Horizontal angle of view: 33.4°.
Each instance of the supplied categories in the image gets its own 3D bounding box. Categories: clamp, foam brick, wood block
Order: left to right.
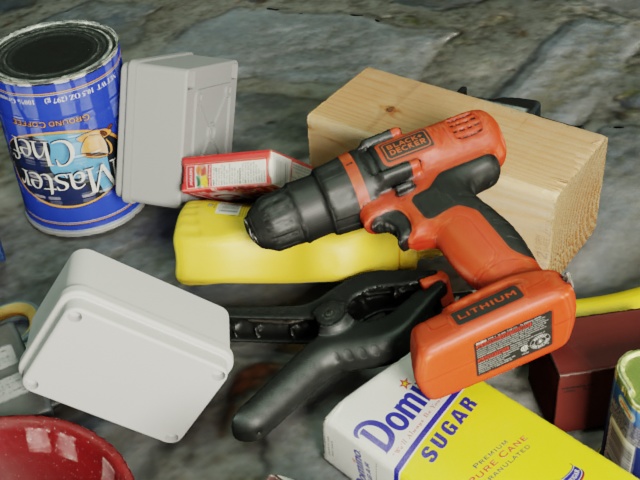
[{"bbox_3d":[0.002,0.058,0.709,0.171,0.039,0.120,-24,43,-11],"label":"clamp"},{"bbox_3d":[0.101,-0.052,0.816,0.206,0.090,0.090,22,45,29],"label":"wood block"},{"bbox_3d":[0.176,0.081,0.668,0.078,0.053,0.051,-7,36,-4],"label":"foam brick"}]

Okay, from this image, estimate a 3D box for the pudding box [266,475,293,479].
[{"bbox_3d":[0.025,0.159,0.539,0.090,0.113,0.039,23,82,31],"label":"pudding box"}]

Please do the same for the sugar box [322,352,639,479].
[{"bbox_3d":[0.093,0.134,0.613,0.093,0.048,0.176,-32,47,-32],"label":"sugar box"}]

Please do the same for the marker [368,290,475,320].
[{"bbox_3d":[0.089,0.046,0.748,0.121,0.020,0.020,-7,38,-4],"label":"marker"}]

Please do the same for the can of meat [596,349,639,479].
[{"bbox_3d":[0.214,0.104,0.611,0.102,0.084,0.057,-10,39,-7],"label":"can of meat"}]

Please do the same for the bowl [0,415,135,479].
[{"bbox_3d":[-0.174,0.172,0.578,0.162,0.055,0.162,-2,38,2],"label":"bowl"}]

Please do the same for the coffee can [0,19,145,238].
[{"bbox_3d":[-0.197,-0.088,0.842,0.103,0.140,0.103,-3,37,2],"label":"coffee can"}]

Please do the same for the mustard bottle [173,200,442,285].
[{"bbox_3d":[-0.005,0.001,0.776,0.191,0.058,0.096,0,14,4],"label":"mustard bottle"}]

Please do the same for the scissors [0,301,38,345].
[{"bbox_3d":[-0.253,0.096,0.712,0.201,0.016,0.096,-20,44,-21],"label":"scissors"}]

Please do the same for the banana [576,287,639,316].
[{"bbox_3d":[0.206,0.046,0.729,0.197,0.037,0.070,-16,21,-17],"label":"banana"}]

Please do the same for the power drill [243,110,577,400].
[{"bbox_3d":[0.059,0.006,0.673,0.184,0.057,0.188,-23,50,-4],"label":"power drill"}]

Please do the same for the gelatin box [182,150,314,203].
[{"bbox_3d":[-0.052,-0.045,0.809,0.073,0.030,0.089,-3,-6,22],"label":"gelatin box"}]

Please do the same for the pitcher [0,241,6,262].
[{"bbox_3d":[-0.365,-0.013,0.787,0.242,0.149,0.145,-18,55,-13],"label":"pitcher"}]
